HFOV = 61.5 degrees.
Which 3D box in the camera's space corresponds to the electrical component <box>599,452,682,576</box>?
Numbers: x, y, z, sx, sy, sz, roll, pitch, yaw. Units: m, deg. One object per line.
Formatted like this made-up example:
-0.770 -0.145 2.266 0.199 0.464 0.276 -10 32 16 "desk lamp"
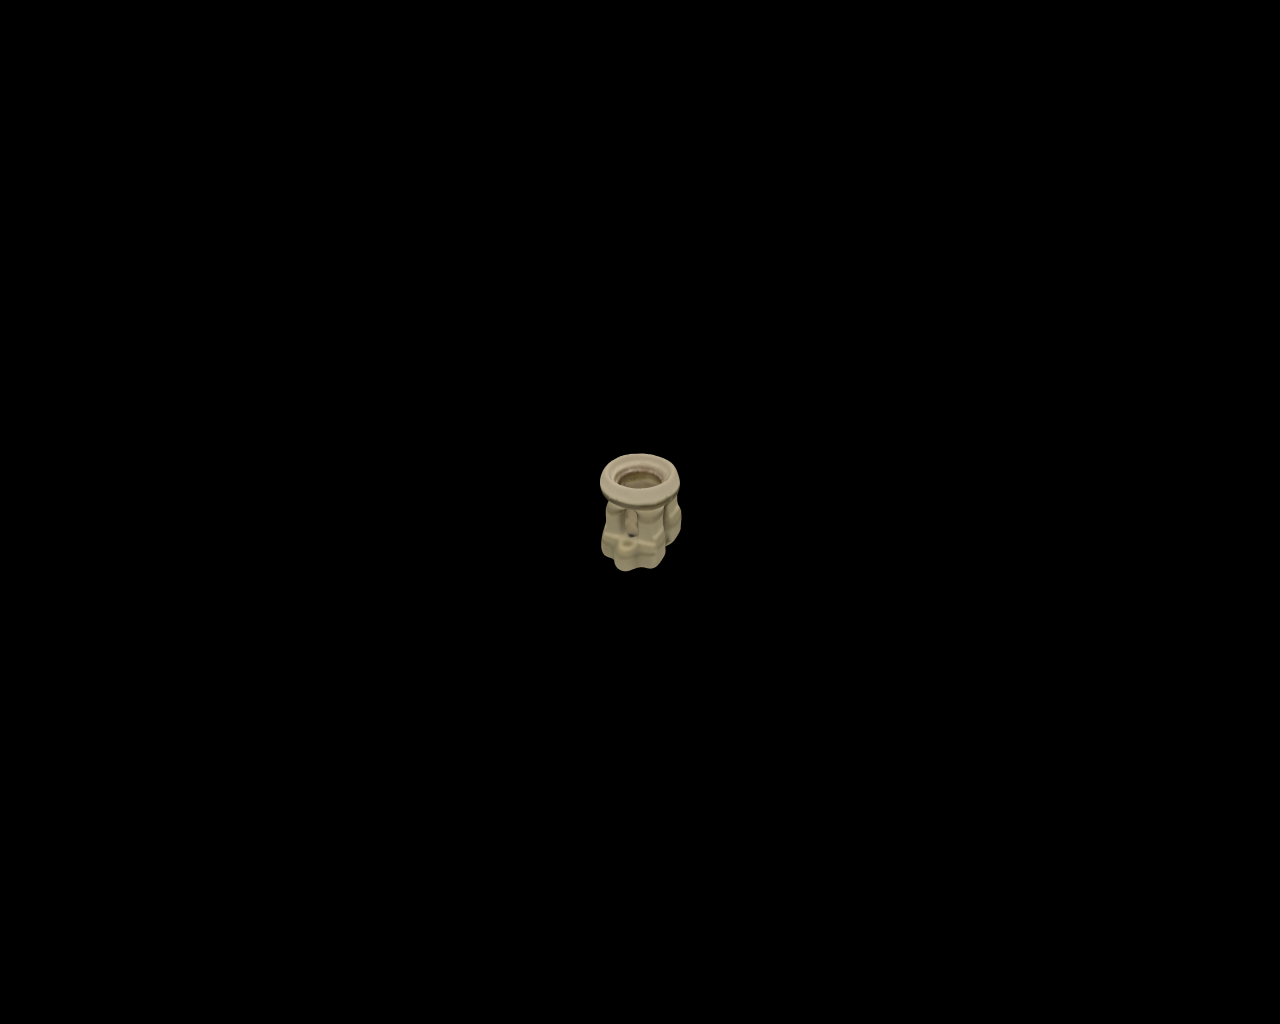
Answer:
0.001 -0.003 0.650 0.048 0.055 0.066 13 38 18 "electrical component"
